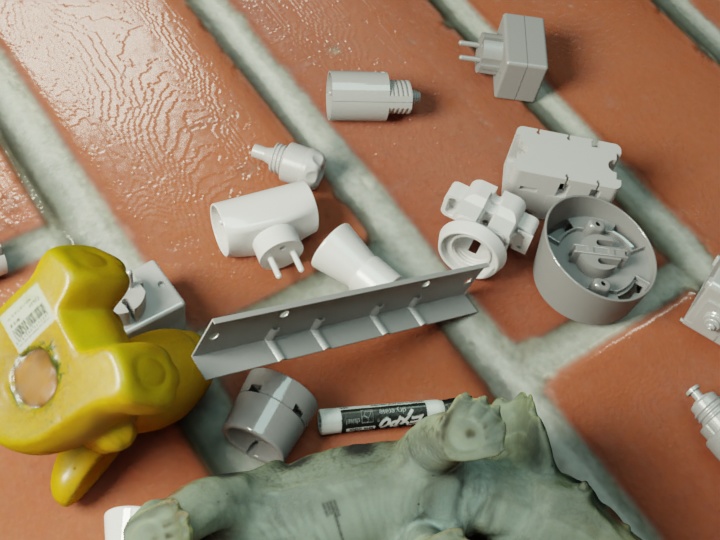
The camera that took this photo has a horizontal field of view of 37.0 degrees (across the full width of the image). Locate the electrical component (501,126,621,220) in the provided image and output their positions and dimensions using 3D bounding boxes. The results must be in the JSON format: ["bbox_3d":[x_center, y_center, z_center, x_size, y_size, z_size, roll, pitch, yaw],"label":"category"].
[{"bbox_3d":[0.169,-0.078,0.913,0.089,0.055,0.050,11,56,-2],"label":"electrical component"}]

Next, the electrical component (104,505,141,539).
[{"bbox_3d":[-0.147,0.186,0.695,0.045,0.045,0.055,6,56,-5],"label":"electrical component"}]

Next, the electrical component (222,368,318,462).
[{"bbox_3d":[-0.064,0.104,0.757,0.055,0.055,0.047,25,60,8],"label":"electrical component"}]

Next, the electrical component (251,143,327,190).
[{"bbox_3d":[-0.061,-0.091,0.899,0.061,0.035,0.035,19,56,7],"label":"electrical component"}]

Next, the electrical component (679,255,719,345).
[{"bbox_3d":[0.307,0.020,0.864,0.061,0.061,0.096,32,58,13],"label":"electrical component"}]

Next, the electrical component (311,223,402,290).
[{"bbox_3d":[0.000,0.000,0.844,0.065,0.044,0.044,40,60,12],"label":"electrical component"}]

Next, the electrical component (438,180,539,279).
[{"bbox_3d":[0.098,-0.030,0.870,0.078,0.058,0.057,26,54,8],"label":"electrical component"}]

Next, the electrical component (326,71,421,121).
[{"bbox_3d":[0.013,-0.153,0.946,0.081,0.043,0.043,0,57,-9],"label":"electrical component"}]

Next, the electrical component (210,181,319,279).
[{"bbox_3d":[-0.069,-0.027,0.850,0.077,0.043,0.079,-16,60,-19],"label":"electrical component"}]

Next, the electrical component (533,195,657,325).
[{"bbox_3d":[0.188,-0.008,0.863,0.099,0.064,0.099,4,56,-6],"label":"electrical component"}]

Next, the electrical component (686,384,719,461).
[{"bbox_3d":[0.276,0.119,0.806,0.040,0.040,0.078,-27,64,-24],"label":"electrical component"}]

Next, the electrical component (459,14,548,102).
[{"bbox_3d":[0.129,-0.198,0.992,0.077,0.047,0.065,6,56,-6],"label":"electrical component"}]

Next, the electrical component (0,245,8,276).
[{"bbox_3d":[-0.293,-0.006,0.805,0.046,0.040,0.040,-22,62,-29],"label":"electrical component"}]

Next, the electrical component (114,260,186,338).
[{"bbox_3d":[-0.174,0.025,0.779,0.083,0.075,0.047,-28,65,-24],"label":"electrical component"}]
